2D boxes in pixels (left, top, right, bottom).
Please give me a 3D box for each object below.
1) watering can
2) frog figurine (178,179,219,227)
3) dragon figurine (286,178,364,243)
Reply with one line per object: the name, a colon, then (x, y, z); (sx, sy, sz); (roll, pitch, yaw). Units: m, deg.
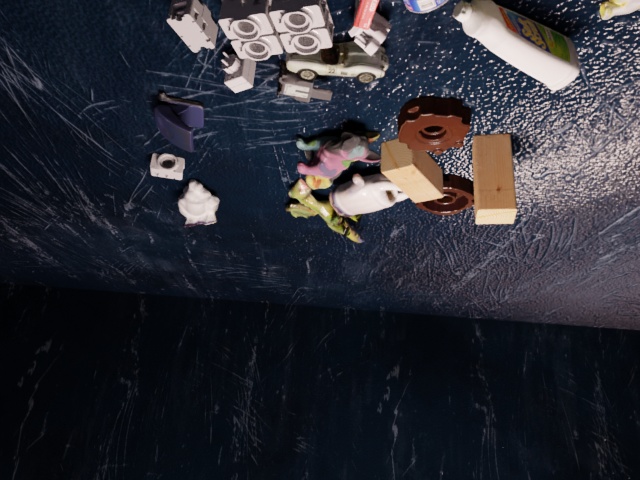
watering can: (0.121, -0.138, 1.476); (0.223, 0.105, 0.347); (-13, 169, 35)
frog figurine: (-0.399, -0.133, 1.671); (0.137, 0.125, 0.156); (5, 123, 20)
dragon figurine: (0.005, -0.087, 1.725); (0.243, 0.124, 0.403); (16, 161, 20)
